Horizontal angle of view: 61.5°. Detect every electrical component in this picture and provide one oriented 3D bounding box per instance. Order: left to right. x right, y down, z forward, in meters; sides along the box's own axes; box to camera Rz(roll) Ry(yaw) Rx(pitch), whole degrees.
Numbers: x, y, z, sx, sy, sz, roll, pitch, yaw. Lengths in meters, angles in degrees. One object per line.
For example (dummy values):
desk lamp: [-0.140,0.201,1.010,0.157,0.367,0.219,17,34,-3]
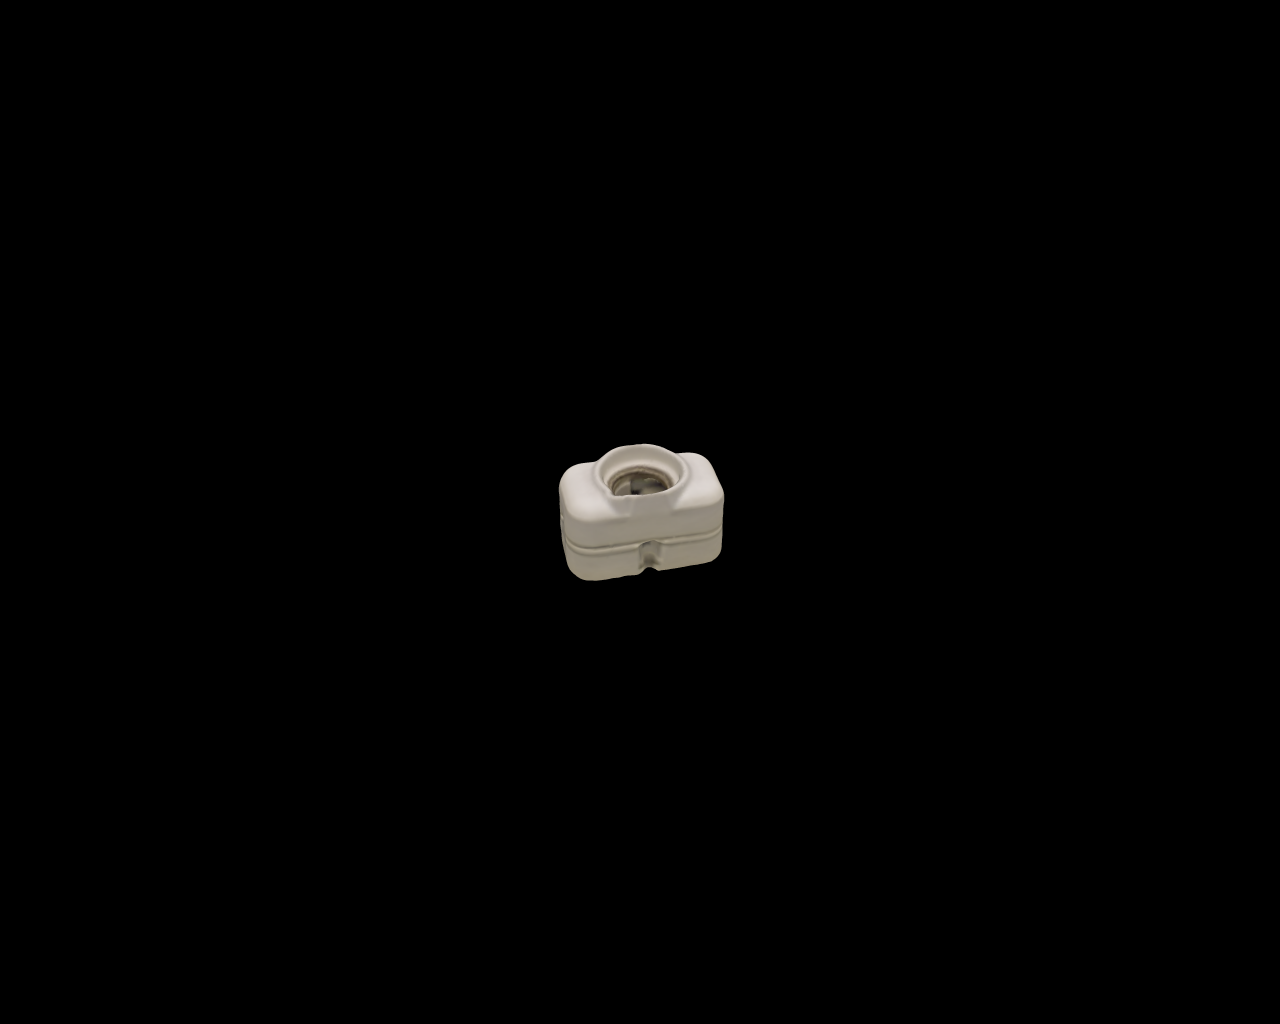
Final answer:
electrical component: [0.001,-0.003,0.650,0.095,0.059,0.054,-7,39,-9]
